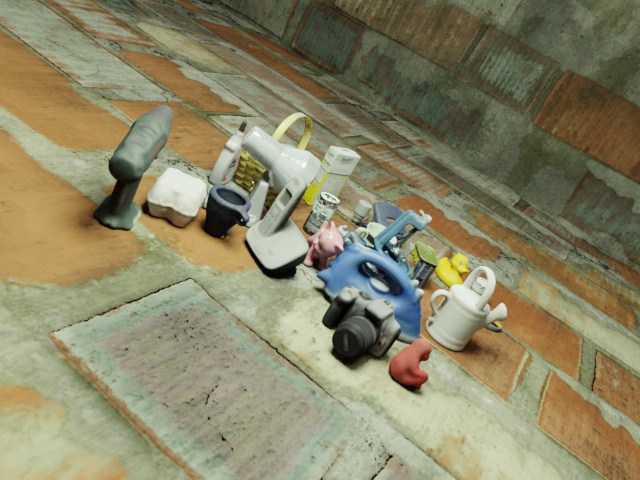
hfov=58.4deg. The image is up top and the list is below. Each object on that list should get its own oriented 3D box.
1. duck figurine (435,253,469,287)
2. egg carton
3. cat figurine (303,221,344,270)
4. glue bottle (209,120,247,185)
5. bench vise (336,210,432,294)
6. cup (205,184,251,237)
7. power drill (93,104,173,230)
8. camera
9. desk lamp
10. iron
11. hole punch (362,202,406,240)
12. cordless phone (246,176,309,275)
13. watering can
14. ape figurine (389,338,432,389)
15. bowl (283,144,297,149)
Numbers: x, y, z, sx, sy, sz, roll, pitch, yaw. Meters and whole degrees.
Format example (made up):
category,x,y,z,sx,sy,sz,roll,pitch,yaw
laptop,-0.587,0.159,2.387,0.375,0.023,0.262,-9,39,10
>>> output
category,x,y,z,sx,sy,sz,roll,pitch,yaw
duck figurine,0.372,0.075,1.584,0.078,0.086,0.104,12,30,-34
egg carton,-0.299,-0.093,1.203,0.107,0.069,0.150,24,25,-11
cat figurine,0.012,0.005,1.293,0.067,0.117,0.127,21,26,-18
glue bottle,-0.217,-0.216,1.404,0.037,0.173,0.078,30,24,4
bench vise,0.142,0.012,1.295,0.208,0.219,0.121,20,26,-19
cup,-0.194,-0.047,1.197,0.092,0.095,0.117,-2,39,-49
power drill,-0.344,-0.134,1.066,0.076,0.208,0.229,23,25,-13
camera,0.072,0.157,1.084,0.143,0.100,0.137,38,26,19
desk lamp,-0.129,-0.137,1.298,0.204,0.213,0.118,22,25,-15
iron,0.131,0.100,1.209,0.258,0.141,0.119,32,24,6
hole punch,0.192,-0.043,1.612,0.109,0.091,0.101,12,30,-34
cordless phone,-0.068,-0.032,1.195,0.094,0.185,0.147,6,33,-41
watering can,0.333,0.145,1.276,0.173,0.194,0.100,10,30,-35
ape figurine,0.178,0.225,1.077,0.076,0.092,0.077,23,25,-13
bowl,-0.084,-0.208,1.652,0.168,0.074,0.167,24,25,-12
